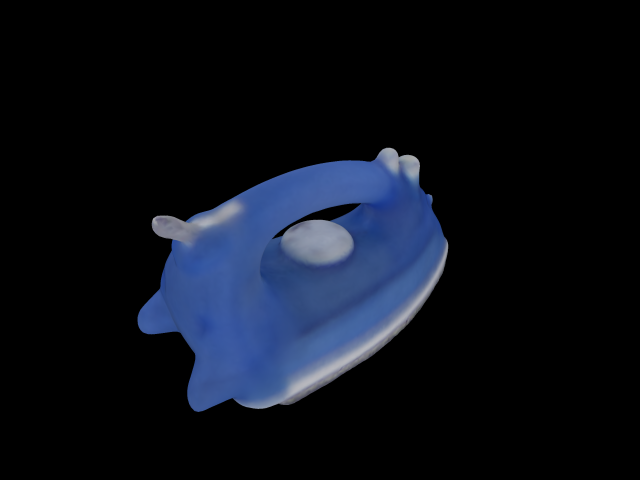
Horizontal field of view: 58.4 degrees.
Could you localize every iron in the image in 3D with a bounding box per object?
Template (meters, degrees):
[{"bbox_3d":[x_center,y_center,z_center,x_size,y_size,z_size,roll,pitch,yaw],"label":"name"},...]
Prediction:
[{"bbox_3d":[0.004,0.001,0.400,0.259,0.141,0.118,-25,45,-28],"label":"iron"}]
